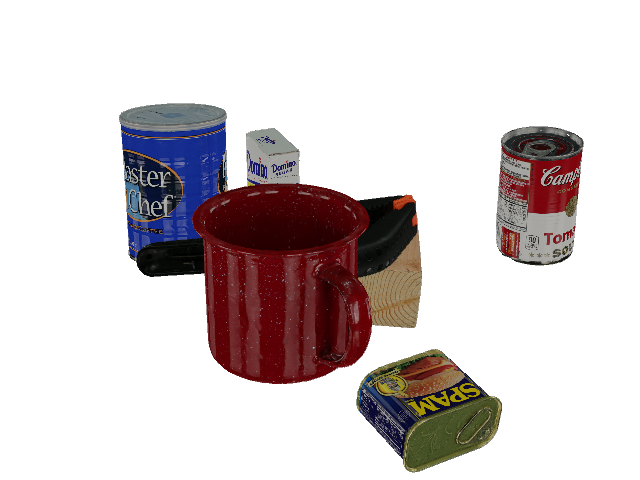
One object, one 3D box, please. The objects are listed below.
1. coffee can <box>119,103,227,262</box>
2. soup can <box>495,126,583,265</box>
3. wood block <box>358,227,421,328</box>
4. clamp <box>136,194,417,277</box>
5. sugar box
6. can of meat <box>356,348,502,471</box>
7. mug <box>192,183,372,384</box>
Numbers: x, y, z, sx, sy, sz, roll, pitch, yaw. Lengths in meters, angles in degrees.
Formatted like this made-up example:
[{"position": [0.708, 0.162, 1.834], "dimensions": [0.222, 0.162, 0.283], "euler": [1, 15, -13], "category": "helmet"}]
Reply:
[{"position": [-0.141, -0.056, 1.046], "dimensions": [0.103, 0.140, 0.103], "euler": [0, 18, 0], "category": "coffee can"}, {"position": [0.186, -0.038, 0.914], "dimensions": [0.068, 0.102, 0.068], "euler": [-1, 27, 1], "category": "soup can"}, {"position": [0.098, 0.039, 1.572], "dimensions": [0.091, 0.090, 0.206], "euler": [4, 25, 1], "category": "wood block"}, {"position": [-0.020, 0.007, 0.783], "dimensions": [0.209, 0.036, 0.165], "euler": [-25, 32, -34], "category": "clamp"}, {"position": [-0.058, -0.039, 1.297], "dimensions": [0.048, 0.176, 0.093], "euler": [-11, 26, -18], "category": "sugar box"}, {"position": [0.094, 0.147, 0.946], "dimensions": [0.101, 0.057, 0.084], "euler": [-14, 35, -27], "category": "can of meat"}, {"position": [-0.013, 0.027, 0.568], "dimensions": [0.093, 0.081, 0.117], "euler": [-19, 31, -36], "category": "mug"}]
